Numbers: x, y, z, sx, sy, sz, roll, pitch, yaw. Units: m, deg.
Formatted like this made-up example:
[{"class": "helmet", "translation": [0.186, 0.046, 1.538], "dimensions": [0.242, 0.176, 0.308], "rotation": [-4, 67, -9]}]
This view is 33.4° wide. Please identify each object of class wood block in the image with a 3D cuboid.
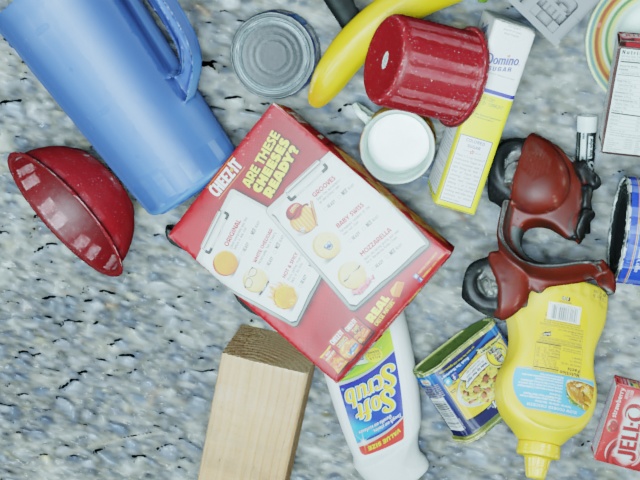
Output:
[{"class": "wood block", "translation": [-0.068, 0.206, 1.118], "dimensions": [0.090, 0.090, 0.206], "rotation": [13, 106, 5]}]

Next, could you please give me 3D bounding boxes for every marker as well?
[{"class": "marker", "translation": [0.255, -0.060, 1.032], "dimensions": [0.020, 0.020, 0.121], "rotation": [2, 105, 8]}]

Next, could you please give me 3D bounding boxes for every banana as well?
[{"class": "banana", "translation": [0.065, -0.194, 0.984], "dimensions": [0.198, 0.037, 0.069], "rotation": [-31, 128, 3]}]

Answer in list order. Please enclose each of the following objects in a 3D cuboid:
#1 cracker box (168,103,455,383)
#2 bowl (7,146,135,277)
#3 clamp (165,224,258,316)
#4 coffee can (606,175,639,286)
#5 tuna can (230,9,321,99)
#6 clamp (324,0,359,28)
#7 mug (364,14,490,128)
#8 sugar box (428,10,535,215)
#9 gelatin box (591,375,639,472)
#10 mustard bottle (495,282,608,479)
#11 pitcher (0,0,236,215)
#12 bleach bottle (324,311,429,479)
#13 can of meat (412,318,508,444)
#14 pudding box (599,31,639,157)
[{"class": "cracker box", "translation": [-0.007, 0.001, 1.004], "dimensions": [0.214, 0.072, 0.164], "rotation": [41, 100, 6]}, {"class": "bowl", "translation": [-0.238, -0.040, 1.070], "dimensions": [0.162, 0.162, 0.055], "rotation": [47, 67, -5]}, {"class": "clamp", "translation": [-0.063, 0.012, 1.093], "dimensions": [0.171, 0.039, 0.120], "rotation": [45, 112, -8]}, {"class": "coffee can", "translation": [0.346, -0.002, 0.990], "dimensions": [0.140, 0.102, 0.103], "rotation": [7, 106, 7]}, {"class": "tuna can", "translation": [-0.044, -0.181, 1.040], "dimensions": [0.086, 0.033, 0.086], "rotation": [2, 105, 8]}, {"class": "clamp", "translation": [0.001, -0.254, 0.967], "dimensions": [0.209, 0.036, 0.165], "rotation": [4, 113, -28]}, {"class": "mug", "translation": [0.086, -0.150, 0.955], "dimensions": [0.081, 0.117, 0.093], "rotation": [9, 74, -23]}, {"class": "sugar box", "translation": [0.149, -0.121, 0.994], "dimensions": [0.048, 0.093, 0.176], "rotation": [18, 107, -4]}, {"class": "gelatin box", "translation": [0.323, 0.190, 1.082], "dimensions": [0.073, 0.030, 0.089], "rotation": [15, 106, 5]}, {"class": "mustard bottle", "translation": [0.218, 0.133, 1.025], "dimensions": [0.096, 0.058, 0.191], "rotation": [12, 75, -7]}, {"class": "pitcher", "translation": [-0.181, -0.152, 1.020], "dimensions": [0.145, 0.149, 0.243], "rotation": [-37, 101, -10]}, {"class": "bleach bottle", "translation": [0.064, 0.160, 1.100], "dimensions": [0.102, 0.068, 0.251], "rotation": [-15, 105, 10]}, {"class": "can of meat", "translation": [0.154, 0.139, 1.066], "dimensions": [0.102, 0.058, 0.084], "rotation": [-35, 95, -19]}, {"class": "pudding box", "translation": [0.306, -0.129, 0.969], "dimensions": [0.090, 0.039, 0.113], "rotation": [8, 123, 11]}]
